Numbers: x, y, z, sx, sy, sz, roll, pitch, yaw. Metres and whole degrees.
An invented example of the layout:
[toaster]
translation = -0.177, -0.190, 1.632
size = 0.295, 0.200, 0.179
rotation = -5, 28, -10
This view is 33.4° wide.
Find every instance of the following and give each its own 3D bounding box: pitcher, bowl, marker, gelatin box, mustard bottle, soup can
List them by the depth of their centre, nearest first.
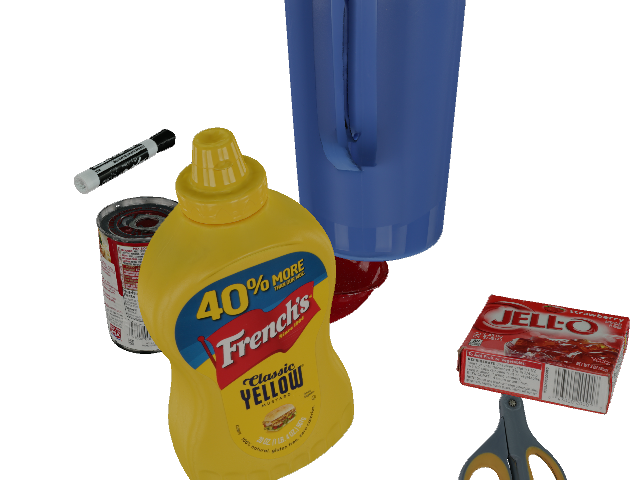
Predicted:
[mustard bottle]
translation = -0.037, 0.032, 0.517
size = 0.096, 0.191, 0.058
rotation = -20, 37, -18
[gelatin box]
translation = 0.134, 0.065, 0.640
size = 0.089, 0.030, 0.073
rotation = 10, 26, 21
[pitcher]
translation = 0.035, -0.108, 0.760
size = 0.149, 0.243, 0.145
rotation = -12, 26, -25
[soup can]
translation = -0.132, 0.027, 0.813
size = 0.068, 0.102, 0.068
rotation = 0, 29, 0
[marker]
translation = -0.180, -0.076, 1.001
size = 0.020, 0.020, 0.120
rotation = 0, 26, 41
[bowl]
translation = -0.018, 0.038, 1.041
size = 0.162, 0.055, 0.162
rotation = 8, 24, -4

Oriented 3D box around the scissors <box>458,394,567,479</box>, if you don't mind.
[scissors]
translation = 0.139, 0.145, 0.865
size = 0.096, 0.202, 0.016
rotation = -10, -32, -12
